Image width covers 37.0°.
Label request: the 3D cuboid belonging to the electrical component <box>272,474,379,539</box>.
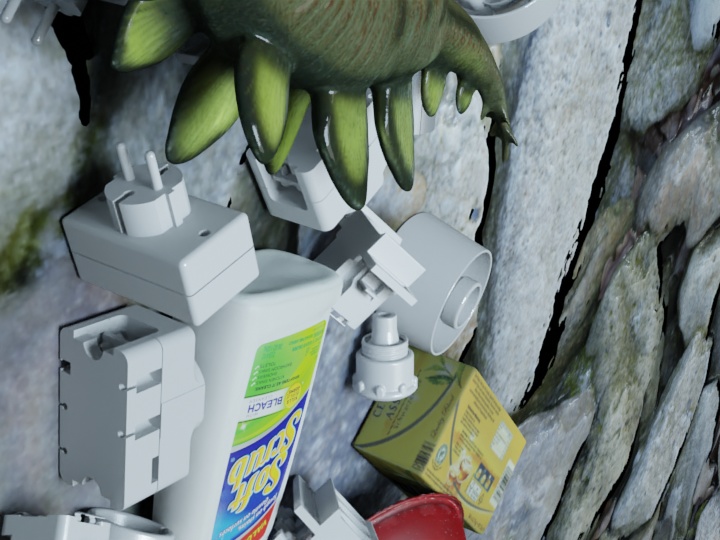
[{"bbox_3d":[-0.025,0.183,0.707,0.063,0.078,0.121,-42,-179,-4],"label":"electrical component"}]

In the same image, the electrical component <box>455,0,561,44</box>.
[{"bbox_3d":[0.086,-0.201,0.705,0.099,0.099,0.064,-66,155,-9],"label":"electrical component"}]

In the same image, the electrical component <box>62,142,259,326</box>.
[{"bbox_3d":[-0.099,-0.026,0.515,0.047,0.083,0.075,-43,138,-38],"label":"electrical component"}]

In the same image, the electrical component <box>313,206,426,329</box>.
[{"bbox_3d":[0.000,0.000,0.695,0.064,0.081,0.042,-45,122,8],"label":"electrical component"}]

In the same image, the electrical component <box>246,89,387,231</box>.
[{"bbox_3d":[-0.018,-0.071,0.651,0.089,0.050,0.055,-52,143,-29],"label":"electrical component"}]

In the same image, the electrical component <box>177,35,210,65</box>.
[{"bbox_3d":[-0.056,-0.136,0.566,0.081,0.042,0.063,-41,136,-41],"label":"electrical component"}]

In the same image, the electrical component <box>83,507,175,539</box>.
[{"bbox_3d":[-0.133,0.161,0.590,0.055,0.055,0.047,28,78,-58],"label":"electrical component"}]

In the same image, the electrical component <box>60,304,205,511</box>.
[{"bbox_3d":[-0.119,0.070,0.566,0.056,0.050,0.089,-21,123,-52],"label":"electrical component"}]

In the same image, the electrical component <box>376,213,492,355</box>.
[{"bbox_3d":[0.056,0.013,0.822,0.099,0.064,0.099,-49,156,-31],"label":"electrical component"}]

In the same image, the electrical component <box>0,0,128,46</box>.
[{"bbox_3d":[-0.127,-0.132,0.453,0.083,0.047,0.075,36,77,-58],"label":"electrical component"}]

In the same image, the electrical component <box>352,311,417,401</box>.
[{"bbox_3d":[0.018,0.062,0.785,0.048,0.048,0.062,-22,117,-51],"label":"electrical component"}]

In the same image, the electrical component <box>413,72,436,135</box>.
[{"bbox_3d":[0.031,-0.133,0.701,0.043,0.043,0.081,-25,126,-50],"label":"electrical component"}]

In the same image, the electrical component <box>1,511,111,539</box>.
[{"bbox_3d":[-0.155,0.154,0.538,0.042,0.081,0.063,38,50,-57],"label":"electrical component"}]
